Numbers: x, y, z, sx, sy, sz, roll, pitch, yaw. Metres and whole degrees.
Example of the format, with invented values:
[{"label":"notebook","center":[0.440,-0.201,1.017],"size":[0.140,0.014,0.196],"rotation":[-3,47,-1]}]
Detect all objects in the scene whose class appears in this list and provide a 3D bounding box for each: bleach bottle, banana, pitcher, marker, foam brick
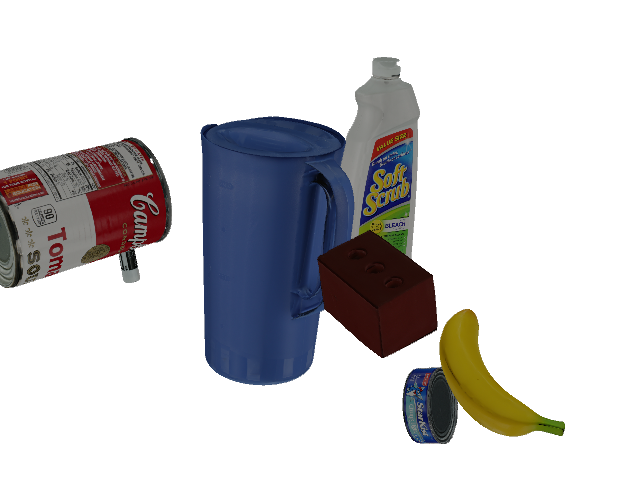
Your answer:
[{"label":"bleach bottle","center":[0.060,-0.080,1.209],"size":[0.102,0.251,0.068],"rotation":[-7,21,-24]},{"label":"banana","center":[0.145,0.122,0.972],"size":[0.069,0.037,0.198],"rotation":[6,27,-22]},{"label":"pitcher","center":[-0.045,0.013,1.006],"size":[0.145,0.243,0.149],"rotation":[5,21,1]},{"label":"marker","center":[-0.216,-0.012,1.161],"size":[0.020,0.121,0.020],"rotation":[-6,22,2]},{"label":"foam brick","center":[0.042,0.039,0.790],"size":[0.052,0.051,0.078],"rotation":[-27,41,-25]}]

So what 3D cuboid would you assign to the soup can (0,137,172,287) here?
[{"label":"soup can","center":[-0.150,-0.018,0.641],"size":[0.102,0.068,0.069],"rotation":[-20,11,-34]}]

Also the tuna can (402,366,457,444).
[{"label":"tuna can","center":[0.123,0.185,1.199],"size":[0.034,0.086,0.086],"rotation":[-5,-2,28]}]
